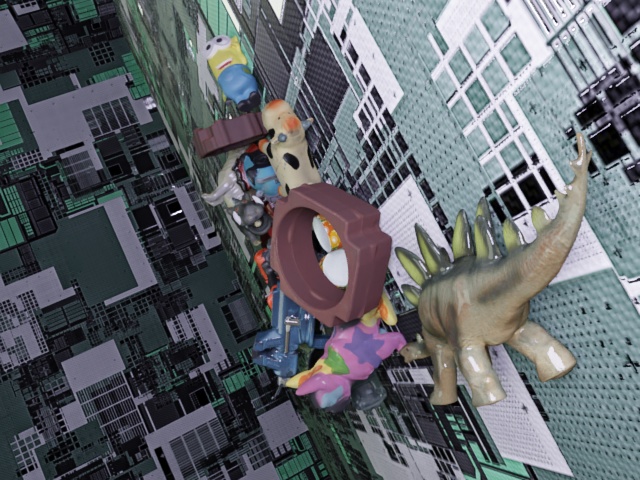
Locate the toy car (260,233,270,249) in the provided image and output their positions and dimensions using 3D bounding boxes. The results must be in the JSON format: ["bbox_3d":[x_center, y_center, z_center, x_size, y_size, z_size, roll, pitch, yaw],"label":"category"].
[{"bbox_3d":[-0.141,-0.014,1.532,0.202,0.053,0.089,138,128,-72],"label":"toy car"}]

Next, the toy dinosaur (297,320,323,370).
[{"bbox_3d":[-0.046,0.188,1.420,0.192,0.131,0.405,-40,66,56],"label":"toy dinosaur"}]

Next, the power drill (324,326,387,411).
[{"bbox_3d":[0.064,0.259,1.166,0.231,0.086,0.207,67,171,-16],"label":"power drill"}]

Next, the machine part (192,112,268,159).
[{"bbox_3d":[-0.195,-0.230,1.177,0.056,0.179,0.179,71,164,-7],"label":"machine part"}]

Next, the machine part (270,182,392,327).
[{"bbox_3d":[0.013,0.021,0.874,0.201,0.087,0.201,32,128,38],"label":"machine part"}]

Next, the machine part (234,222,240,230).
[{"bbox_3d":[-0.218,-0.072,1.598,0.243,0.079,0.079,-136,25,-77],"label":"machine part"}]

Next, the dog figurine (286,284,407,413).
[{"bbox_3d":[0.035,0.190,0.945,0.191,0.219,0.108,67,161,-7],"label":"dog figurine"}]

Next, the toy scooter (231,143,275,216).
[{"bbox_3d":[-0.152,-0.126,1.248,0.183,0.135,0.075,69,166,-6],"label":"toy scooter"}]

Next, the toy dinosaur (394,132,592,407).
[{"bbox_3d":[0.162,0.066,0.563,0.198,0.105,0.471,65,160,15],"label":"toy dinosaur"}]

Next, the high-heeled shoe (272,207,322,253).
[{"bbox_3d":[-0.002,-0.003,1.118,0.145,0.086,0.248,5,146,35],"label":"high-heeled shoe"}]

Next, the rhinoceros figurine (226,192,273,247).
[{"bbox_3d":[-0.144,-0.050,1.131,0.112,0.073,0.190,54,171,-12],"label":"rhinoceros figurine"}]

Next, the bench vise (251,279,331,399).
[{"bbox_3d":[-0.010,0.186,1.047,0.129,0.241,0.223,151,123,-87],"label":"bench vise"}]

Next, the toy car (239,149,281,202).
[{"bbox_3d":[-0.103,-0.132,1.121,0.162,0.109,0.102,43,153,56],"label":"toy car"}]

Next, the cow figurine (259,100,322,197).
[{"bbox_3d":[-0.052,-0.156,0.960,0.127,0.085,0.194,32,148,53],"label":"cow figurine"}]

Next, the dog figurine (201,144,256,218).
[{"bbox_3d":[-0.179,-0.143,1.327,0.172,0.190,0.121,35,174,-11],"label":"dog figurine"}]

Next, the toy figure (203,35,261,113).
[{"bbox_3d":[-0.186,-0.348,1.135,0.180,0.082,0.089,59,162,14],"label":"toy figure"}]

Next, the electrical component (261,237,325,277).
[{"bbox_3d":[-0.037,0.054,1.086,0.115,0.058,0.134,3,146,44],"label":"electrical component"}]
